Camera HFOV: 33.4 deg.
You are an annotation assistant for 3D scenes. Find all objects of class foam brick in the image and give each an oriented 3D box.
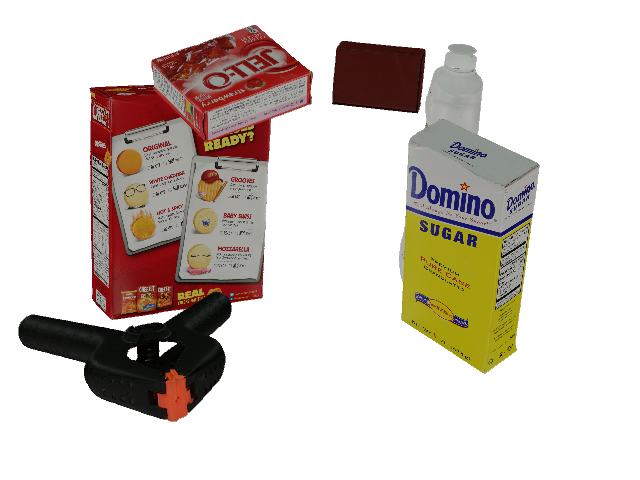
[{"bbox_3d":[0.052,-0.145,0.948,0.078,0.051,0.053,7,18,7],"label":"foam brick"}]

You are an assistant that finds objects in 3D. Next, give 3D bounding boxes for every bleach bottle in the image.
[{"bbox_3d":[0.128,-0.075,1.098,0.068,0.251,0.102,4,30,-3],"label":"bleach bottle"}]

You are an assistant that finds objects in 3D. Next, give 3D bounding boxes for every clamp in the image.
[{"bbox_3d":[-0.114,0.076,0.757,0.164,0.036,0.210,-9,14,-24],"label":"clamp"}]

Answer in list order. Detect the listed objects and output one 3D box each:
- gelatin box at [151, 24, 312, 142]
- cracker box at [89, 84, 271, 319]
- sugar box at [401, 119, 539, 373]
[{"bbox_3d":[-0.061,-0.111,0.740,0.089,0.030,0.073,-24,49,-25],"label":"gelatin box"},{"bbox_3d":[-0.137,-0.042,1.032,0.163,0.214,0.072,-7,19,-30],"label":"cracker box"},{"bbox_3d":[0.108,0.006,0.803,0.048,0.176,0.093,-32,46,-31],"label":"sugar box"}]
